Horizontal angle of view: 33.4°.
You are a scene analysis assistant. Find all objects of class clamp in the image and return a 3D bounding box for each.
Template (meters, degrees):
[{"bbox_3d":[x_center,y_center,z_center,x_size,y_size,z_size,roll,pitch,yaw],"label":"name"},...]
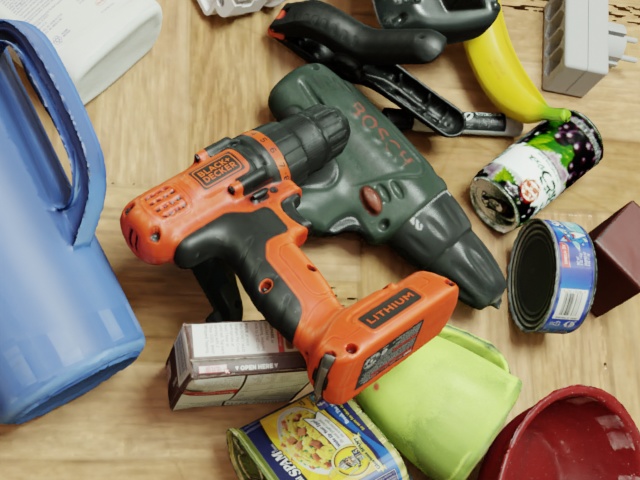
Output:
[{"bbox_3d":[0.033,-0.142,0.796,0.171,0.120,0.039,27,69,17],"label":"clamp"}]

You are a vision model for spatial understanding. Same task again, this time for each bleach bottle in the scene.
[{"bbox_3d":[-0.242,-0.214,0.794,0.251,0.068,0.102,42,67,5],"label":"bleach bottle"}]

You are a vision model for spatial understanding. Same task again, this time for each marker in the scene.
[{"bbox_3d":[0.104,-0.095,0.857,0.121,0.020,0.020,1,72,-13],"label":"marker"}]

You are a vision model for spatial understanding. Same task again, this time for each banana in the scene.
[{"bbox_3d":[0.143,-0.171,0.855,0.037,0.070,0.198,-7,73,-48],"label":"banana"}]

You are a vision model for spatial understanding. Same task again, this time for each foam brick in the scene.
[{"bbox_3d":[0.226,0.015,0.818,0.051,0.078,0.053,45,68,5],"label":"foam brick"}]

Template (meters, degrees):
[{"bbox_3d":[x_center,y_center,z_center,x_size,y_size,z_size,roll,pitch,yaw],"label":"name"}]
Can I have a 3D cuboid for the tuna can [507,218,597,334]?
[{"bbox_3d":[0.172,0.028,0.797,0.033,0.086,0.086,5,71,-13],"label":"tuna can"}]

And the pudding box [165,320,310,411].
[{"bbox_3d":[-0.052,0.084,0.711,0.090,0.114,0.039,-3,73,-15],"label":"pudding box"}]

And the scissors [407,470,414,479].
[{"bbox_3d":[0.006,0.207,0.708,0.201,0.016,0.096,-16,44,-21],"label":"scissors"}]

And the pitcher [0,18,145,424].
[{"bbox_3d":[-0.208,-0.013,0.694,0.144,0.149,0.243,-28,83,-21],"label":"pitcher"}]

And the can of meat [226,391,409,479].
[{"bbox_3d":[-0.002,0.152,0.714,0.083,0.057,0.102,-25,46,-22],"label":"can of meat"}]

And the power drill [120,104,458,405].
[{"bbox_3d":[-0.004,0.001,0.679,0.184,0.057,0.188,-33,62,-30],"label":"power drill"}]

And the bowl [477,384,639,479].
[{"bbox_3d":[0.159,0.179,0.741,0.161,0.055,0.162,2,87,-37],"label":"bowl"}]
